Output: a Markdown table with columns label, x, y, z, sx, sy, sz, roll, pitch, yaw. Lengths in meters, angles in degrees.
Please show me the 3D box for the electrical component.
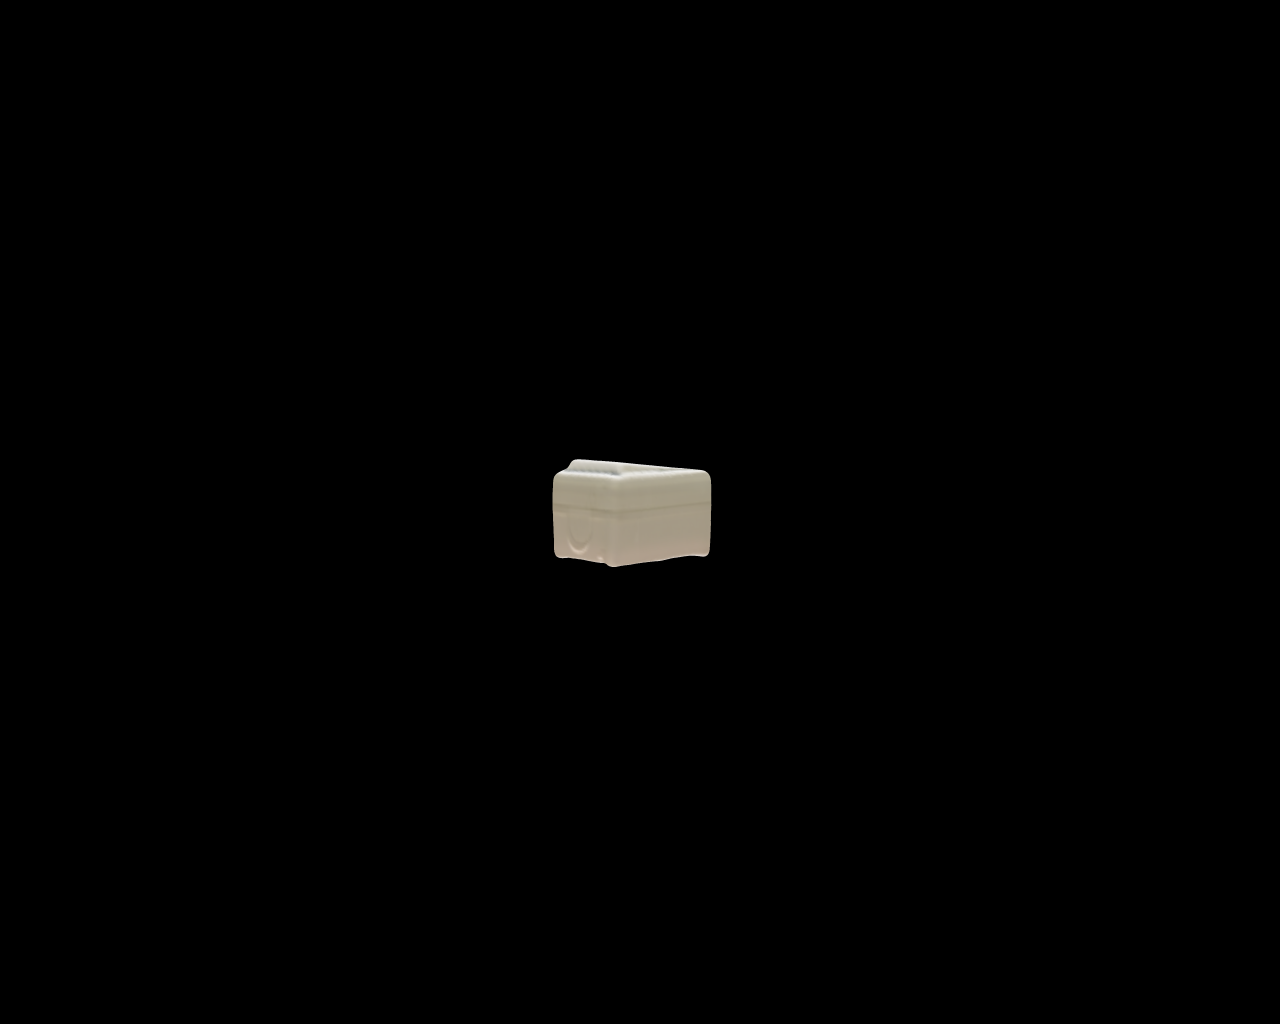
| label | x | y | z | sx | sy | sz | roll | pitch | yaw |
| --- | --- | --- | --- | --- | --- | --- | --- | --- | --- |
| electrical component | 0.001 | -0.003 | 0.650 | 0.096 | 0.061 | 0.062 | -5 | 8 | -40 |
